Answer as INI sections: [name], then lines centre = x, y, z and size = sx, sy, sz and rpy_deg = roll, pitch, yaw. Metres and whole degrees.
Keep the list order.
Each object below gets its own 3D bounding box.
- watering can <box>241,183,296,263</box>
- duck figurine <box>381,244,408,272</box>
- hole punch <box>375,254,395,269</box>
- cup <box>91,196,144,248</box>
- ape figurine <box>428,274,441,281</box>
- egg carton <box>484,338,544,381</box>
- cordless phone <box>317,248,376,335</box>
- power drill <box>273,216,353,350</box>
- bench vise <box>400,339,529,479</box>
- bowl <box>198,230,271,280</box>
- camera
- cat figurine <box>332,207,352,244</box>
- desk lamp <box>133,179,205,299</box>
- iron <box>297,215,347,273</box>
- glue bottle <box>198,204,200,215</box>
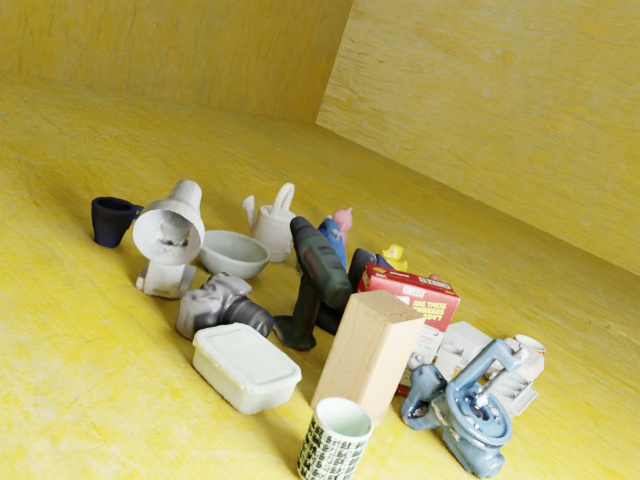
[watering can]
centre = -0.115, -0.053, 1.419
size = 0.173, 0.194, 0.101
rpy_deg = 16, 19, -9
[duck figurine]
centre = 0.204, 0.054, 1.594
size = 0.105, 0.086, 0.077
rpy_deg = 9, 21, -27
[hole punch]
centre = 0.171, 0.094, 1.441
size = 0.101, 0.091, 0.108
rpy_deg = 17, 19, -5
[cup]
centre = -0.432, -0.034, 1.216
size = 0.091, 0.095, 0.118
rpy_deg = 32, 23, 35
[ape figurine]
centre = 0.275, 0.130, 1.438
size = 0.078, 0.092, 0.075
rpy_deg = -2, 28, -47
[egg carton]
centre = 0.412, 0.266, 1.222
size = 0.107, 0.069, 0.151
rpy_deg = 29, 21, 28
[cordless phone]
centre = 0.039, 0.087, 1.186
size = 0.147, 0.185, 0.094
rpy_deg = 25, 20, 18
[power drill]
centre = -0.026, 0.088, 1.083
size = 0.076, 0.208, 0.228
rpy_deg = 6, 22, -33
[bench vise]
centre = 0.221, 0.233, 0.896
size = 0.206, 0.220, 0.122
rpy_deg = 27, 20, 24
[bowl]
centre = -0.195, 0.044, 1.255
size = 0.167, 0.075, 0.167
rpy_deg = 17, 19, -6
[camera]
centre = -0.158, 0.127, 1.016
size = 0.136, 0.101, 0.143
rpy_deg = 27, 20, 22
[cat figurine]
centre = 0.063, -0.043, 1.681
size = 0.067, 0.118, 0.128
rpy_deg = 18, 19, -3
[desk lamp]
centre = -0.279, 0.001, 1.077
size = 0.118, 0.213, 0.203
rpy_deg = 16, 19, -9
[iron]
centre = 0.013, 0.005, 1.461
size = 0.119, 0.141, 0.258
rpy_deg = 15, 19, -12
[glue bottle]
centre = -0.280, -0.028, 1.223
size = 0.037, 0.173, 0.078
rpy_deg = 17, 19, -4
